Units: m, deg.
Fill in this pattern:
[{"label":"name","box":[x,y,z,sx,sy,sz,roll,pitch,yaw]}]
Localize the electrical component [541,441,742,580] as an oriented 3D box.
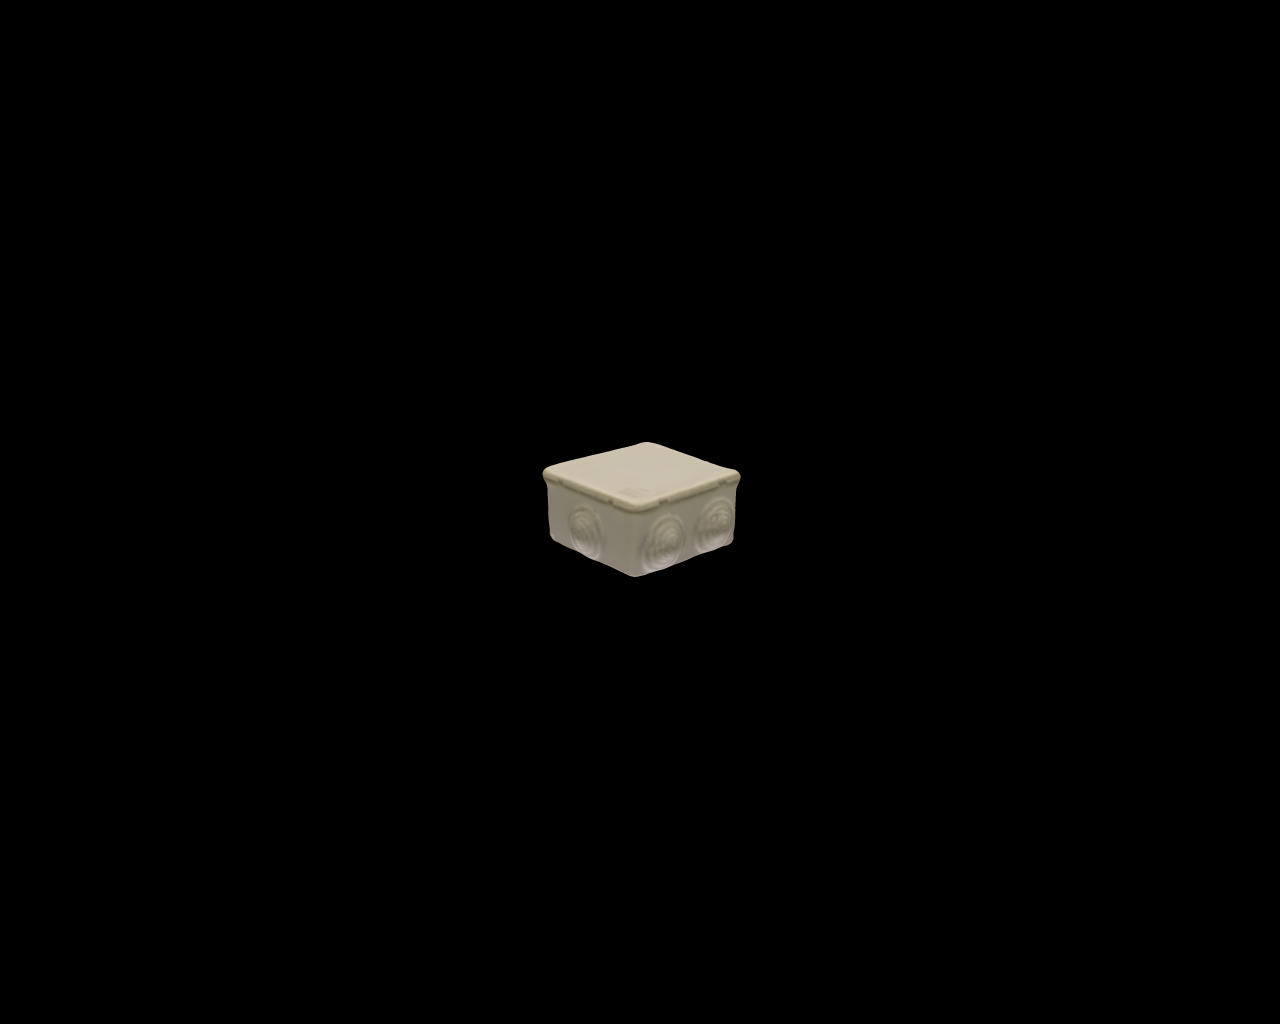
[{"label":"electrical component","box":[0.001,-0.003,0.650,0.100,0.048,0.100,-17,27,-38]}]
